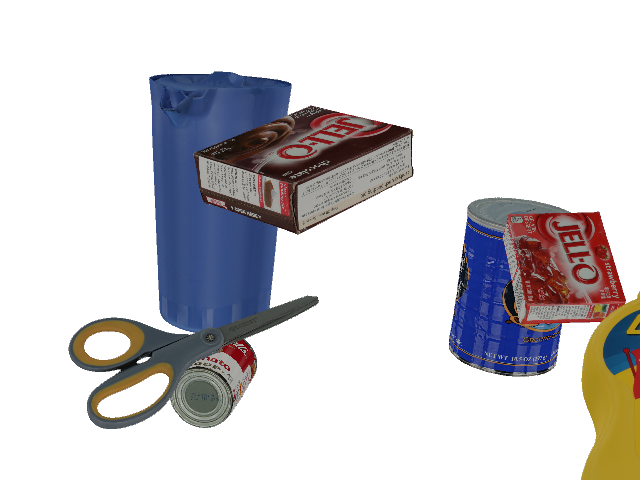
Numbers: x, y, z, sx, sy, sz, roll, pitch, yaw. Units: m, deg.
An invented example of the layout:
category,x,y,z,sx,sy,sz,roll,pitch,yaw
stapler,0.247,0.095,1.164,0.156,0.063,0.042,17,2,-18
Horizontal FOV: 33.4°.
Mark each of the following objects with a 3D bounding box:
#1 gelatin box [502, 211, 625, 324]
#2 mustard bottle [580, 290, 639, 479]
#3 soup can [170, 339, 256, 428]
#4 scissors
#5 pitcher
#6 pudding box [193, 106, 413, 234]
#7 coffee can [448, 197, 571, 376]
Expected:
category,x,y,z,sx,sy,sz,roll,pitch,yaw
gelatin box,0.180,0.019,0.796,0.073,0.089,0.030,-1,-40,-2
mustard bottle,0.180,0.081,0.535,0.096,0.058,0.191,6,40,11
soup can,-0.111,0.145,1.116,0.068,0.068,0.102,0,15,11
scissors,-0.103,0.068,0.810,0.201,0.096,0.016,-36,-23,-33
pitcher,-0.093,-0.041,1.034,0.149,0.243,0.145,-2,15,-18
pudding box,-0.009,-0.048,0.679,0.090,0.039,0.113,18,35,40
coffee can,0.179,0.041,0.992,0.103,0.140,0.103,5,18,-2
